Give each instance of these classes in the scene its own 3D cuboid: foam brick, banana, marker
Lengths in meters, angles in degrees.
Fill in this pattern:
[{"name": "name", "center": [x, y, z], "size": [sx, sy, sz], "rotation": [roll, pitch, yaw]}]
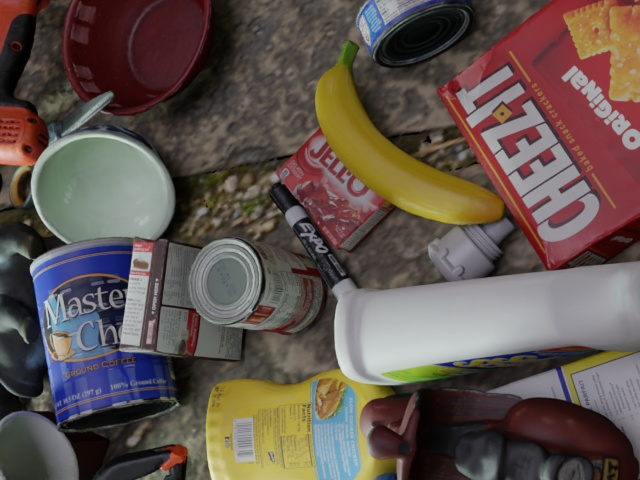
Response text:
[{"name": "foam brick", "center": [-0.234, 0.186, 0.933], "size": [0.078, 0.051, 0.053], "rotation": [19, 90, 29]}, {"name": "banana", "center": [0.052, -0.069, 0.795], "size": [0.070, 0.037, 0.198], "rotation": [-45, 64, 12]}, {"name": "marker", "center": [-0.006, 0.001, 0.858], "size": [0.020, 0.020, 0.121], "rotation": [-41, 65, 17]}]

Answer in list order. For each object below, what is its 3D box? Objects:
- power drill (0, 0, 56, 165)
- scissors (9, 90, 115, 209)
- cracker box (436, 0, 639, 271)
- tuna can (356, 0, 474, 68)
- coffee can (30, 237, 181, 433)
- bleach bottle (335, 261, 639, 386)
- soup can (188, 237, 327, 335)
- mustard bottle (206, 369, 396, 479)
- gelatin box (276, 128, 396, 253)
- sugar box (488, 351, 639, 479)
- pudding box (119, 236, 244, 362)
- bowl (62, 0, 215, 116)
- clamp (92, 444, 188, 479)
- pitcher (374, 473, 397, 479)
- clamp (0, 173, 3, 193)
[{"name": "power drill", "center": [-0.322, -0.158, 0.960], "size": [0.184, 0.057, 0.187], "rotation": [5, 79, 8]}, {"name": "scissors", "center": [-0.241, -0.077, 0.968], "size": [0.202, 0.016, 0.096], "rotation": [0, 92, 47]}, {"name": "cracker box", "center": [0.210, -0.098, 0.728], "size": [0.214, 0.072, 0.164], "rotation": [-36, 66, 19]}, {"name": "tuna can", "center": [0.072, -0.166, 0.805], "size": [0.086, 0.086, 0.034], "rotation": [-29, 71, 21]}, {"name": "coffee can", "center": [-0.180, 0.080, 0.892], "size": [0.103, 0.102, 0.140], "rotation": [-21, 73, 24]}, {"name": "bleach bottle", "center": [0.135, 0.051, 0.699], "size": [0.251, 0.102, 0.068], "rotation": [-13, 72, 41]}, {"name": "soup can", "center": [-0.047, 0.037, 0.827], "size": [0.069, 0.102, 0.068], "rotation": [-5, 80, 27]}, {"name": "mustard bottle", "center": [0.007, 0.146, 0.805], "size": [0.192, 0.058, 0.096], "rotation": [-10, 76, 27]}, {"name": "gelatin box", "center": [0.018, -0.047, 0.847], "size": [0.073, 0.030, 0.089], "rotation": [-44, 65, 15]}, {"name": "sugar box", "center": [0.202, 0.121, 0.713], "size": [0.176, 0.048, 0.093], "rotation": [-24, 71, 27]}, {"name": "pudding box", "center": [-0.104, 0.049, 0.850], "size": [0.039, 0.113, 0.090], "rotation": [1, 82, 33]}, {"name": "bowl", "center": [-0.150, -0.182, 0.945], "size": [0.162, 0.055, 0.162], "rotation": [-5, 80, 28]}, {"name": "clamp", "center": [-0.179, 0.231, 0.885], "size": [0.120, 0.039, 0.171], "rotation": [32, 95, -7]}, {"name": "pitcher", "center": [0.017, 0.284, 0.734], "size": [0.145, 0.149, 0.243], "rotation": [33, 94, 30]}, {"name": "clamp", "center": [-0.363, 0.017, 1.029], "size": [0.165, 0.036, 0.210], "rotation": [26, 104, 51]}]
